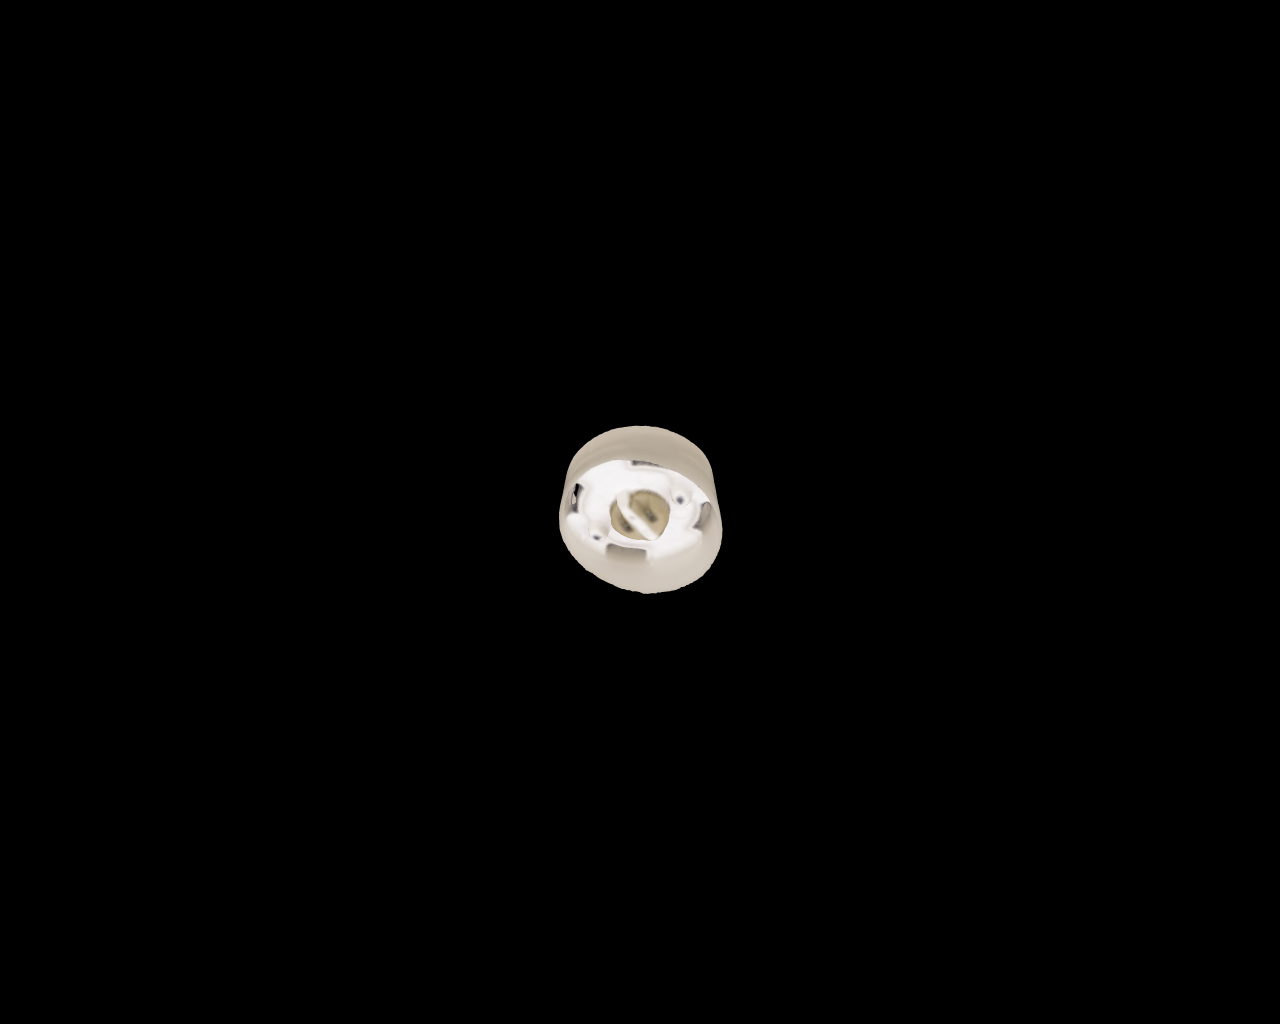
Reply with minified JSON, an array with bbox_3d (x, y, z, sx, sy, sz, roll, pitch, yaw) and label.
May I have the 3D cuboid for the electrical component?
[{"bbox_3d":[0.001,-0.003,0.650,0.099,0.064,0.099,0,-43,0],"label":"electrical component"}]
